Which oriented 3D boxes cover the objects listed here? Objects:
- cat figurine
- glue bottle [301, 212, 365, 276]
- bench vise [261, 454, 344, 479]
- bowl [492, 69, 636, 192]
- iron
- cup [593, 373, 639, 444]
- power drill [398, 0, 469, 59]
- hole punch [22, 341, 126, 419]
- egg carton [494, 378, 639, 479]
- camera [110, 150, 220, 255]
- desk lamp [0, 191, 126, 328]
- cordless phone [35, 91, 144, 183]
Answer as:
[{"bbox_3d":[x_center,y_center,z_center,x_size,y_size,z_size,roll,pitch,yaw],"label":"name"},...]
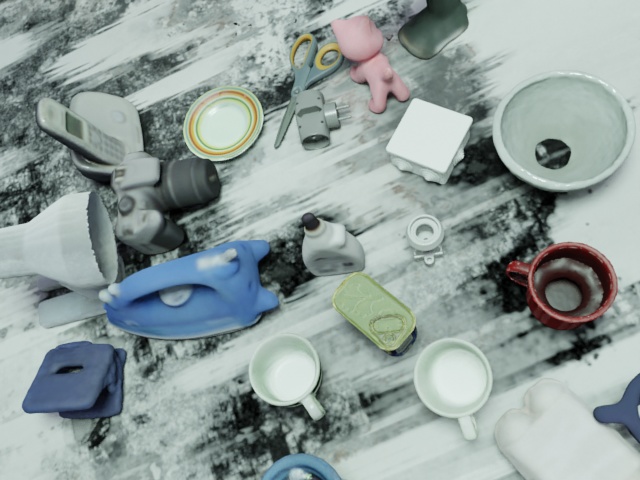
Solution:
[{"bbox_3d":[0.070,-0.264,0.815,0.067,0.118,0.127,-31,67,1],"label":"cat figurine"},{"bbox_3d":[0.006,0.003,0.705,0.078,0.173,0.037,-7,69,11],"label":"glue bottle"},{"bbox_3d":[0.010,0.272,0.581,0.207,0.220,0.121,-18,67,7],"label":"bench vise"},{"bbox_3d":[0.305,-0.129,0.735,0.167,0.075,0.167,-4,70,12],"label":"bowl"},{"bbox_3d":[-0.193,0.064,0.747,0.258,0.142,0.118,-16,68,8],"label":"iron"},{"bbox_3d":[0.344,0.185,0.602,0.117,0.095,0.091,-6,69,11],"label":"cup"},{"bbox_3d":[0.146,-0.351,0.779,0.230,0.209,0.075,-41,67,-3],"label":"power drill"},{"bbox_3d":[-0.326,0.184,0.763,0.108,0.091,0.101,-7,69,11],"label":"hole punch"},{"bbox_3d":[0.269,0.232,0.617,0.107,0.069,0.150,-44,67,-5],"label":"egg carton"},{"bbox_3d":[-0.220,-0.066,0.822,0.136,0.101,0.143,-9,69,10],"label":"camera"},{"bbox_3d":[-0.341,0.033,0.754,0.203,0.214,0.118,-17,68,7],"label":"desk lamp"},{"bbox_3d":[-0.344,-0.176,0.845,0.094,0.185,0.147,-18,67,7],"label":"cordless phone"}]
